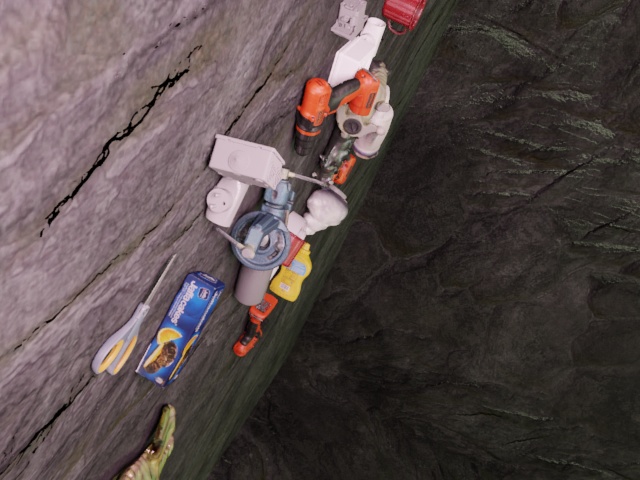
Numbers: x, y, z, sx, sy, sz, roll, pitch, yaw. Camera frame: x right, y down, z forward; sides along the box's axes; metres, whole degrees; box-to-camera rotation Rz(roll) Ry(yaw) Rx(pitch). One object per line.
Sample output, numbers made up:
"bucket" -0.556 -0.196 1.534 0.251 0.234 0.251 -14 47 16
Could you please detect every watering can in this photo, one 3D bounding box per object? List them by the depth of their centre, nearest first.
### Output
"watering can" 0.164 -0.349 1.610 0.356 0.104 0.219 -77 -174 -50

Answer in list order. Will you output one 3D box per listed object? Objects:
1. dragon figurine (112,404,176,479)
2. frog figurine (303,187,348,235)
"dragon figurine" -0.384 0.480 1.124 0.402 0.122 0.248 107 -4 -63
"frog figurine" 0.005 -0.080 1.587 0.159 0.124 0.135 -53 139 -1
